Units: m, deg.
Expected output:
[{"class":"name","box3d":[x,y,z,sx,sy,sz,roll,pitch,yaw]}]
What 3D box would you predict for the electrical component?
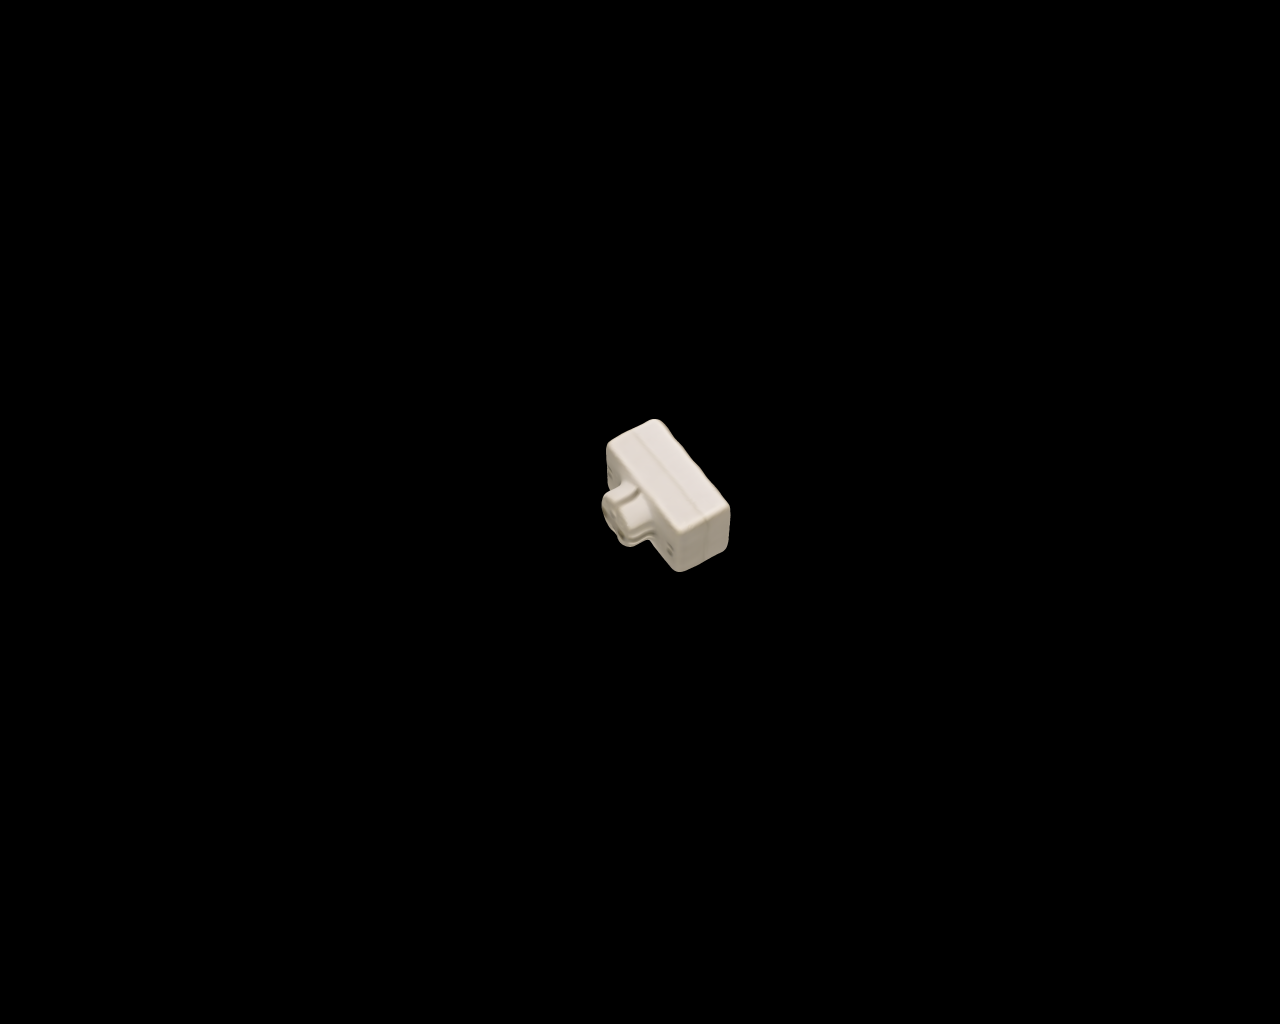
[{"class":"electrical component","box3d":[0.001,-0.003,0.650,0.076,0.083,0.047,-27,-32,-18]}]
